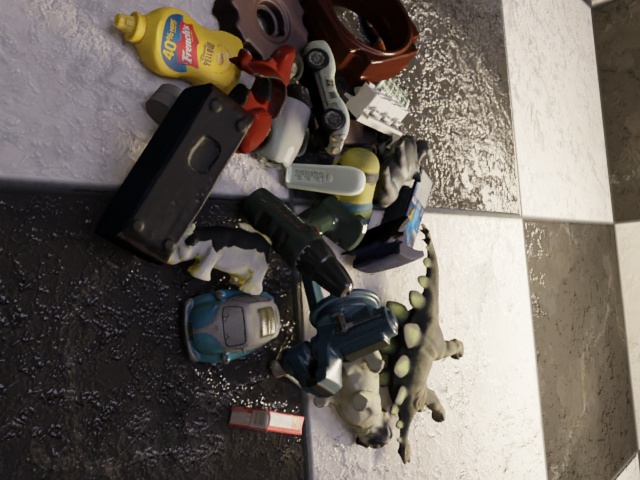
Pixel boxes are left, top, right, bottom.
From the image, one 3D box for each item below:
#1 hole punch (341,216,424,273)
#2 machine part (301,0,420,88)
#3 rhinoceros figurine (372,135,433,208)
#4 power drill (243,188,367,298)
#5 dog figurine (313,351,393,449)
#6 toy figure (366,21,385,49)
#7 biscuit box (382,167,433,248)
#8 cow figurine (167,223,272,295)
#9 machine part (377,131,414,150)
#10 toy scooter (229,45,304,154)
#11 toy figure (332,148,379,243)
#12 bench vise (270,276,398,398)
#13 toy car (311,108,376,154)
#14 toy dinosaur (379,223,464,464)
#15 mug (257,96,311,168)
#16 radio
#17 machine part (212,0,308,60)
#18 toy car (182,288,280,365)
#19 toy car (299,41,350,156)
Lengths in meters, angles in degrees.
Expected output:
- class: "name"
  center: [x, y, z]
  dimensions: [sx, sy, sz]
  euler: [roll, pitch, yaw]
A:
- class: "hole punch"
  center: [0.127, 0.023, 1.033]
  dimensions: [0.116, 0.142, 0.092]
  euler: [-37, 106, -54]
- class: "machine part"
  center: [0.076, -0.402, 1.015]
  dimensions: [0.201, 0.087, 0.201]
  euler: [-24, 81, -36]
- class: "rhinoceros figurine"
  center: [0.159, -0.143, 1.067]
  dimensions: [0.190, 0.073, 0.112]
  euler: [-51, 118, -32]
- class: "power drill"
  center: [-0.002, -0.003, 0.876]
  dimensions: [0.207, 0.232, 0.086]
  euler: [-25, 148, -55]
- class: "dog figurine"
  center: [0.084, 0.277, 0.993]
  dimensions: [0.190, 0.121, 0.172]
  euler: [54, 52, -45]
- class: "toy figure"
  center: [0.135, -0.444, 1.167]
  dimensions: [0.064, 0.058, 0.154]
  euler: [-16, 99, -4]
- class: "biscuit box"
  center: [0.182, -0.059, 1.155]
  dimensions: [0.059, 0.063, 0.202]
  euler: [44, 56, -35]
- class: "cow figurine"
  center: [-0.151, 0.011, 0.759]
  dimensions: [0.167, 0.068, 0.098]
  euler: [21, 88, -28]
- class: "machine part"
  center: [0.179, -0.203, 1.191]
  dimensions: [0.138, 0.039, 0.084]
  euler: [26, 72, -44]
- class: "toy scooter"
  center: [-0.102, -0.217, 0.802]
  dimensions: [0.183, 0.075, 0.135]
  euler: [-59, 160, 11]
- class: "toy figure"
  center: [0.064, -0.081, 0.997]
  dimensions: [0.082, 0.089, 0.180]
  euler: [-39, 132, -71]
- class: "bench vise"
  center: [0.009, 0.128, 0.892]
  dimensions: [0.128, 0.224, 0.241]
  euler: [32, 32, -45]
- class: "toy car"
  center: [0.043, -0.208, 1.035]
  dimensions: [0.202, 0.053, 0.089]
  euler: [-11, 96, -51]
- class: "toy dinosaur"
  center: [0.200, 0.209, 1.094]
  dimensions: [0.198, 0.105, 0.471]
  euler: [23, 73, -42]
- class: "mug"
  center: [-0.062, -0.173, 0.909]
  dimensions: [0.109, 0.081, 0.107]
  euler: [32, 70, -57]
- class: "radio"
  center: [-0.183, -0.085, 0.678]
  dimensions: [0.073, 0.131, 0.229]
  euler: [34, 78, -32]
- class: "machine part"
  center: [-0.095, -0.367, 0.909]
  dimensions: [0.179, 0.056, 0.179]
  euler: [6, 81, -46]
- class: "toy car"
  center: [-0.113, 0.124, 0.788]
  dimensions: [0.161, 0.103, 0.109]
  euler: [-1, 87, -45]
- class: "toy car"
  center: [0.009, -0.243, 0.921]
  dimensions: [0.056, 0.073, 0.201]
  euler: [-11, 76, -15]
